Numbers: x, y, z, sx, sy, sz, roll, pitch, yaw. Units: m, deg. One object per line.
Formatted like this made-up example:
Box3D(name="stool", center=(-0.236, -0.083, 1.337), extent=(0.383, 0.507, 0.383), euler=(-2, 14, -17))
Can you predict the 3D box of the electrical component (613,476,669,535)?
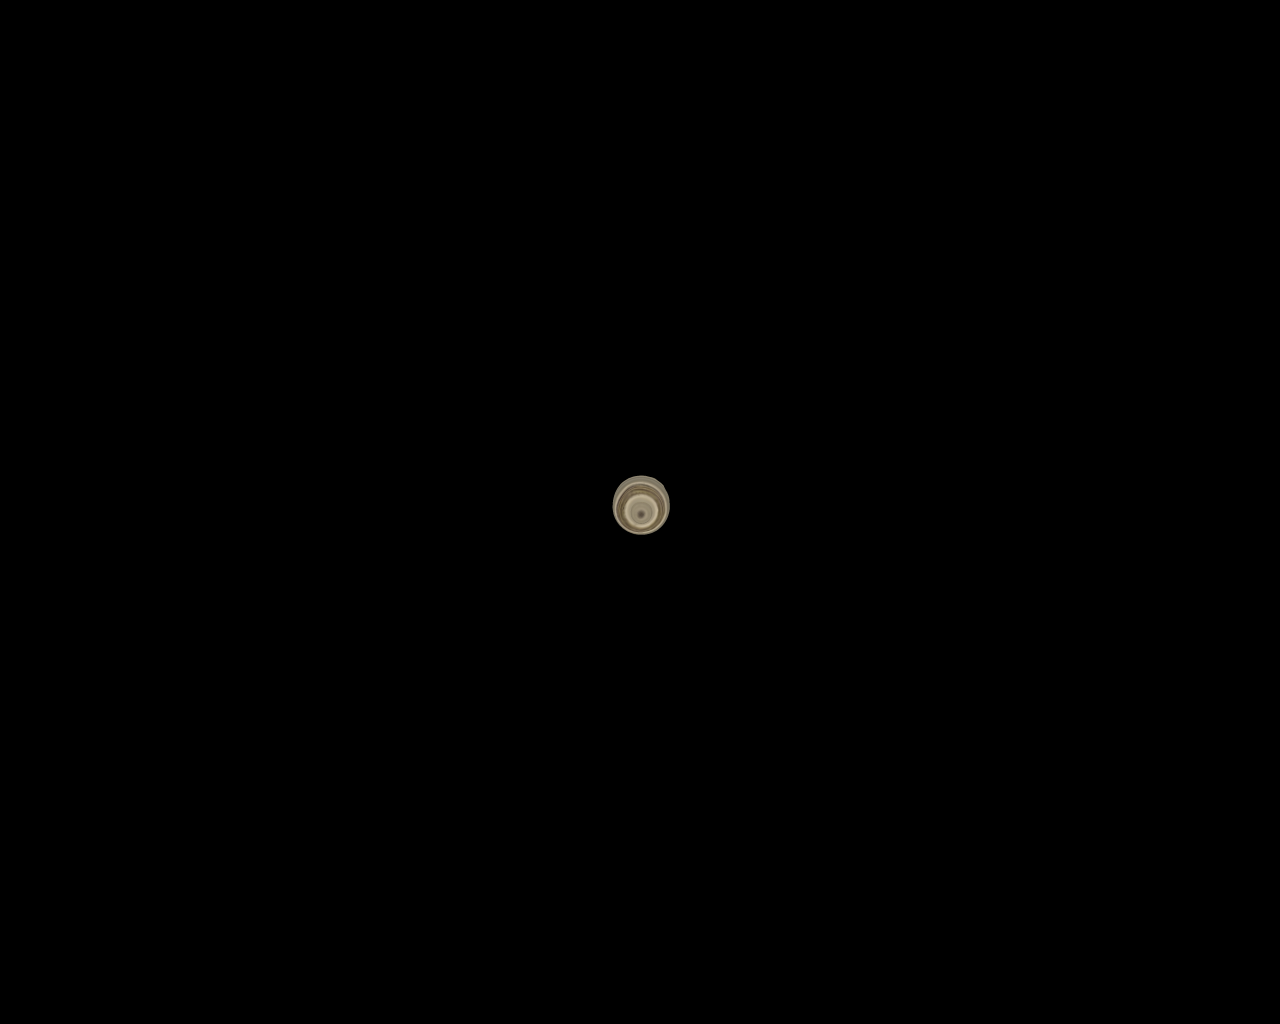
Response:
Box3D(name="electrical component", center=(0.001, -0.003, 0.650), extent=(0.035, 0.035, 0.061), euler=(0, 8, 0))
